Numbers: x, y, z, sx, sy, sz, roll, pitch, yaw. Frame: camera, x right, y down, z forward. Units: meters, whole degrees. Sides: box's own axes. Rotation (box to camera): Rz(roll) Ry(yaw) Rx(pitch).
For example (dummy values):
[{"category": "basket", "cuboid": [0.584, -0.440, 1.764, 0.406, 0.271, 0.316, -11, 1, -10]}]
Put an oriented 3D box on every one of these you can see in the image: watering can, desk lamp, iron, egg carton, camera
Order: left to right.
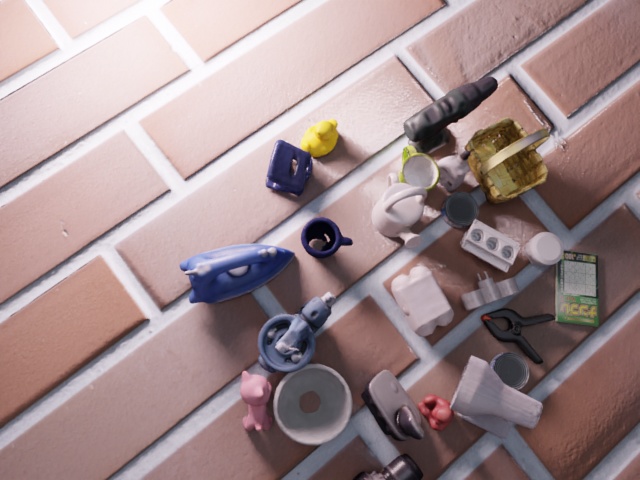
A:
[{"category": "iron", "cuboid": [-0.173, 0.052, 1.248, 0.258, 0.141, 0.118, -17, 79, -10]}, {"category": "camera", "cuboid": [0.160, 0.529, 1.196, 0.137, 0.100, 0.143, -36, 83, -13]}, {"category": "watering can", "cuboid": [0.188, -0.070, 1.292, 0.101, 0.194, 0.173, -34, 83, -13]}, {"category": "egg carton", "cuboid": [0.233, 0.140, 1.312, 0.107, 0.069, 0.150, -27, 81, -12]}, {"category": "desk lamp", "cuboid": [0.359, 0.336, 1.207, 0.203, 0.213, 0.118, 26, 75, 0]}]

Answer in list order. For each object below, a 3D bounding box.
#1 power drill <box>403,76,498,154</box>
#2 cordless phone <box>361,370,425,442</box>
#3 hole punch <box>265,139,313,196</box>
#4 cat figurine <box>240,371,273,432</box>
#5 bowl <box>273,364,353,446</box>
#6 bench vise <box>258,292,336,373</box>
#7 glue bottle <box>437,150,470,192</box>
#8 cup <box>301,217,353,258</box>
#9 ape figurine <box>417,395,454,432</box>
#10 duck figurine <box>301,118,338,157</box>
[{"category": "power drill", "cuboid": [0.290, -0.285, 1.348, 0.230, 0.208, 0.075, -30, 82, -12]}, {"category": "cordless phone", "cuboid": [0.163, 0.348, 1.195, 0.094, 0.185, 0.147, -35, 83, -13]}, {"category": "hole punch", "cuboid": [-0.070, -0.170, 1.338, 0.101, 0.091, 0.109, 14, 76, -3]}, {"category": "cat figurine", "cuboid": [-0.133, 0.337, 1.198, 0.067, 0.117, 0.128, -4, 77, -7]}, {"category": "bowl", "cuboid": [-0.017, 0.351, 1.230, 0.167, 0.074, 0.167, 2, 77, -6]}, {"category": "bench vise", "cuboid": [-0.052, 0.181, 1.191, 0.121, 0.219, 0.207, 26, 75, 0]}, {"category": "glue bottle", "cuboid": [0.317, -0.172, 1.342, 0.037, 0.173, 0.078, -42, 84, -14]}, {"category": "cup", "cuboid": [0.012, 0.005, 1.305, 0.118, 0.095, 0.092, 7, 76, -5]}, {"category": "ape figurine", "cuboid": [0.261, 0.378, 1.248, 0.076, 0.092, 0.078, 1, 77, -6]}, {"category": "duck figurine", "cuboid": [0.002, -0.251, 1.369, 0.105, 0.086, 0.077, -39, 84, -13]}]
